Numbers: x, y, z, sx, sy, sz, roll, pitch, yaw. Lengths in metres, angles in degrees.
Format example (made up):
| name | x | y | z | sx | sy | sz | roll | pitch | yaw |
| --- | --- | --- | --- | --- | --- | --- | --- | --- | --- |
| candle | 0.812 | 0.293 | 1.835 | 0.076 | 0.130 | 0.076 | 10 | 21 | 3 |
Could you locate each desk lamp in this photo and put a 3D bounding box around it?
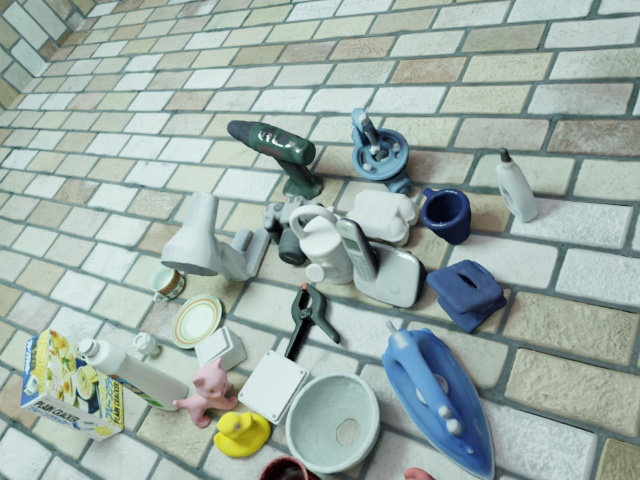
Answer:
| name | x | y | z | sx | sy | sz | roll | pitch | yaw |
| --- | --- | --- | --- | --- | --- | --- | --- | --- | --- |
| desk lamp | -0.227 | 0.009 | 1.240 | 0.117 | 0.214 | 0.203 | 0 | 57 | 31 |

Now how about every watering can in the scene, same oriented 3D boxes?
| name | x | y | z | sx | sy | sz | roll | pitch | yaw |
| --- | --- | --- | --- | --- | --- | --- | --- | --- | --- |
| watering can | 0.012 | 0.004 | 1.115 | 0.101 | 0.195 | 0.172 | -26 | 47 | 11 |

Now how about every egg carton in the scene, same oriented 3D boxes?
| name | x | y | z | sx | sy | sz | roll | pitch | yaw |
| --- | --- | --- | --- | --- | --- | --- | --- | --- | --- |
| egg carton | 0.126 | -0.046 | 1.173 | 0.149 | 0.070 | 0.107 | 12 | 63 | 36 |

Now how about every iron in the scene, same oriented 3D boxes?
| name | x | y | z | sx | sy | sz | roll | pitch | yaw |
| --- | --- | --- | --- | --- | --- | --- | --- | --- | --- |
| iron | 0.177 | 0.235 | 0.875 | 0.118 | 0.142 | 0.257 | -35 | 46 | 3 |

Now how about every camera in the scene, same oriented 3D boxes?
| name | x | y | z | sx | sy | sz | roll | pitch | yaw |
| --- | --- | --- | --- | --- | --- | --- | --- | --- | --- |
| camera | -0.063 | -0.021 | 1.244 | 0.142 | 0.101 | 0.137 | -4 | 55 | 29 |

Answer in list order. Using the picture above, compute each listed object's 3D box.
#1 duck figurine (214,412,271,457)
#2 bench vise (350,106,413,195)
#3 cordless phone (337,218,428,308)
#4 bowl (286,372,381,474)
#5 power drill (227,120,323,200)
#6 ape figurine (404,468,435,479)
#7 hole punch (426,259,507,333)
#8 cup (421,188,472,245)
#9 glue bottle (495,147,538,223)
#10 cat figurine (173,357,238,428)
| name | x | y | z | sx | sy | sz | roll | pitch | yaw |
| --- | --- | --- | --- | --- | --- | --- | --- | --- | --- |
| duck figurine | -0.152 | 0.341 | 1.028 | 0.104 | 0.086 | 0.077 | -27 | 47 | 11 |
| bench vise | 0.096 | -0.205 | 1.207 | 0.121 | 0.220 | 0.206 | -47 | 46 | -8 |
| cordless phone | 0.107 | 0.036 | 1.040 | 0.147 | 0.186 | 0.094 | 14 | 64 | 37 |
| bowl | 0.032 | 0.310 | 0.951 | 0.167 | 0.075 | 0.167 | -16 | 50 | 20 |
| power drill | -0.088 | -0.185 | 1.310 | 0.228 | 0.209 | 0.076 | 16 | 66 | 38 |
| ape figurine | 0.141 | 0.368 | 0.829 | 0.076 | 0.092 | 0.078 | 1 | 57 | 31 |
| hole punch | 0.251 | 0.084 | 0.983 | 0.101 | 0.091 | 0.108 | -39 | 46 | -1 |
| cup | 0.240 | -0.042 | 1.084 | 0.091 | 0.095 | 0.117 | -37 | 46 | 1 |
| glue bottle | 0.341 | -0.106 | 1.018 | 0.037 | 0.174 | 0.078 | -35 | 46 | 3 |
| cat figurine | -0.218 | 0.286 | 1.088 | 0.128 | 0.118 | 0.067 | -35 | 46 | 3 |
